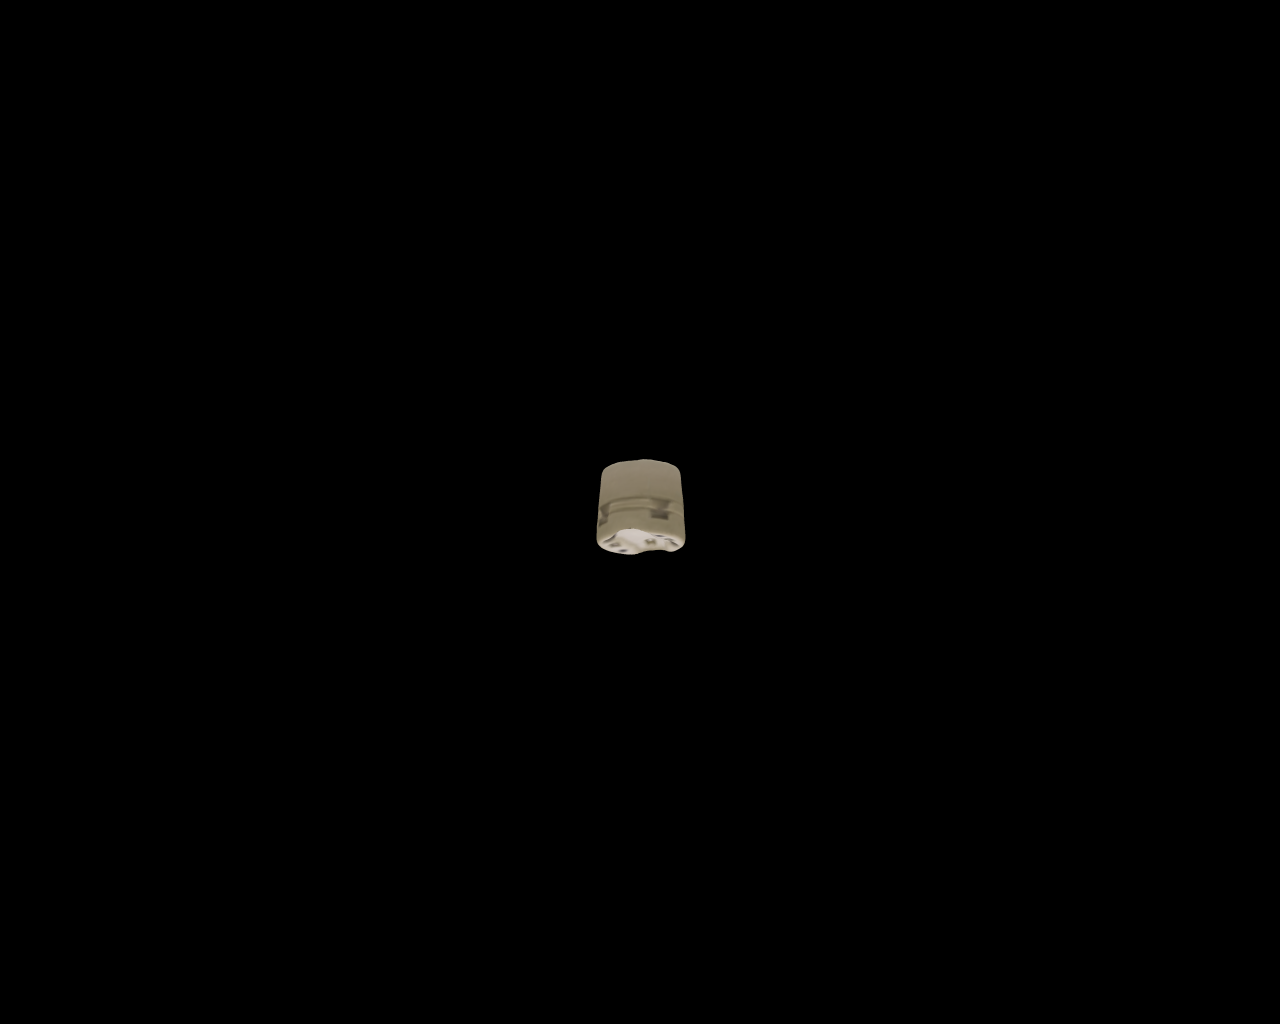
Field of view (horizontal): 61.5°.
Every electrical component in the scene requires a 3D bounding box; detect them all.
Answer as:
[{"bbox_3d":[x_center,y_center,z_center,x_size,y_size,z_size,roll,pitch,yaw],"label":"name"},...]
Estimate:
[{"bbox_3d":[0.001,-0.003,0.650,0.055,0.047,0.055,0,-18,0],"label":"electrical component"}]
